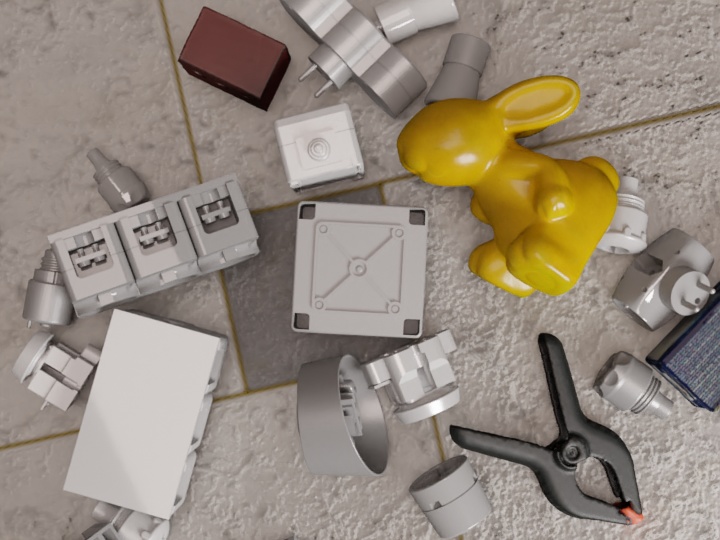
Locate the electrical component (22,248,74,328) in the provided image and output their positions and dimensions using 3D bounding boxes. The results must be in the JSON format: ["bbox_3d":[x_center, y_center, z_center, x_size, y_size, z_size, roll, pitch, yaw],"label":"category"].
[{"bbox_3d":[-0.256,0.012,0.897,0.040,0.040,0.078,10,89,1],"label":"electrical component"}]

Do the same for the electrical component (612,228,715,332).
[{"bbox_3d":[0.255,0.013,0.869,0.043,0.079,0.077,42,89,-26],"label":"electrical component"}]

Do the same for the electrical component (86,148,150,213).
[{"bbox_3d":[-0.206,-0.076,0.902,0.035,0.035,0.061,-40,86,0],"label":"electrical component"}]

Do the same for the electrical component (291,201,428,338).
[{"bbox_3d":[0.000,0.000,0.885,0.109,0.056,0.108,3,89,1],"label":"electrical component"}]

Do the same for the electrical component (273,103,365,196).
[{"bbox_3d":[-0.033,-0.101,0.868,0.062,0.096,0.061,-14,88,1],"label":"electrical component"}]

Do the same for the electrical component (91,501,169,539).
[{"bbox_3d":[-0.193,0.214,0.890,0.062,0.048,0.048,31,89,8],"label":"electrical component"}]

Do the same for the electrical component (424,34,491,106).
[{"bbox_3d":[0.084,-0.163,0.896,0.044,0.044,0.065,18,84,2],"label":"electrical component"}]

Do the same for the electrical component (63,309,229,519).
[{"bbox_3d":[-0.173,0.115,0.882,0.089,0.061,0.150,16,89,2],"label":"electrical component"}]

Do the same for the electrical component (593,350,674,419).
[{"bbox_3d":[0.227,0.098,0.884,0.062,0.043,0.043,34,89,1],"label":"electrical component"}]

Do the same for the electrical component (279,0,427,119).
[{"bbox_3d":[-0.018,-0.175,0.892,0.074,0.052,0.138,-44,88,0],"label":"electrical component"}]

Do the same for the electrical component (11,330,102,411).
[{"bbox_3d":[-0.254,0.082,0.894,0.055,0.048,0.066,32,89,-6],"label":"electrical component"}]

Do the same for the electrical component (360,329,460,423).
[{"bbox_3d":[0.047,0.089,0.880,0.078,0.058,0.057,-22,90,-16],"label":"electrical component"}]

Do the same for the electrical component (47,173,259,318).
[{"bbox_3d":[-0.162,-0.017,0.857,0.150,0.089,0.061,-20,88,-13],"label":"electrical component"}]

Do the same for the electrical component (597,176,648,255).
[{"bbox_3d":[0.217,-0.046,0.889,0.048,0.048,0.062,12,79,1],"label":"electrical component"}]

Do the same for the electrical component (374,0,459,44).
[{"bbox_3d":[0.045,-0.216,0.898,0.065,0.044,0.044,-24,88,5],"label":"electrical component"}]

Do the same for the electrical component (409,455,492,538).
[{"bbox_3d":[0.075,0.186,0.880,0.055,0.055,0.047,-30,92,0],"label":"electrical component"}]

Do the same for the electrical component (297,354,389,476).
[{"bbox_3d":[-0.016,0.118,0.863,0.064,0.099,0.099,-7,88,7],"label":"electrical component"}]
